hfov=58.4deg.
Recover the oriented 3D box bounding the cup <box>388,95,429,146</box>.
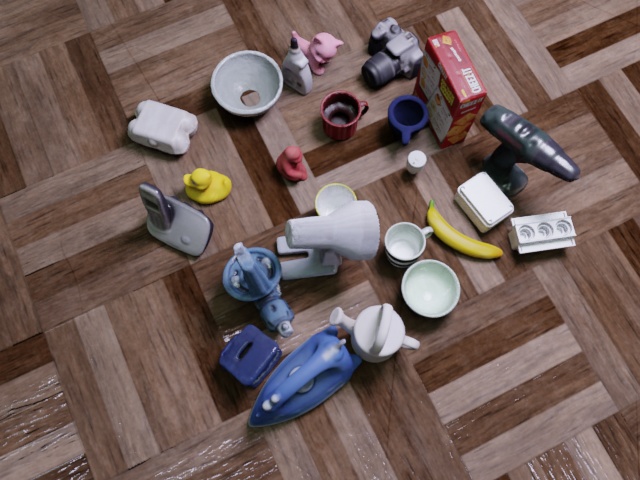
[{"bbox_3d":[0.194,-0.255,1.299,0.091,0.095,0.118,6,73,2],"label":"cup"}]

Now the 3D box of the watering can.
[{"bbox_3d":[0.106,0.179,1.112,0.173,0.194,0.101,-4,73,-1],"label":"watering can"}]

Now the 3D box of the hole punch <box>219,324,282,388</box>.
[{"bbox_3d":[-0.143,0.233,1.149,0.101,0.091,0.109,36,76,10],"label":"hole punch"}]

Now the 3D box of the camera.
[{"bbox_3d":[0.157,-0.438,1.352,0.137,0.101,0.143,-37,76,-11],"label":"camera"}]

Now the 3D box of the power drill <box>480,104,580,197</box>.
[{"bbox_3d":[0.426,-0.176,1.216,0.076,0.208,0.229,-40,77,-11],"label":"power drill"}]

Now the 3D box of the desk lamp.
[{"bbox_3d":[0.011,0.004,1.156,0.203,0.213,0.118,-9,73,-3],"label":"desk lamp"}]

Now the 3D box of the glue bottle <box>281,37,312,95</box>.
[{"bbox_3d":[-0.054,-0.403,1.303,0.078,0.173,0.037,37,76,11],"label":"glue bottle"}]

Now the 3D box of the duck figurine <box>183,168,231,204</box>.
[{"bbox_3d":[-0.251,-0.128,1.262,0.104,0.086,0.077,-1,73,0],"label":"duck figurine"}]

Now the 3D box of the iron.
[{"bbox_3d":[-0.041,0.276,1.109,0.258,0.141,0.118,-39,77,-11],"label":"iron"}]

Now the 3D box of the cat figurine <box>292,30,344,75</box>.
[{"bbox_3d":[-0.012,-0.455,1.348,0.127,0.118,0.067,25,74,8],"label":"cat figurine"}]

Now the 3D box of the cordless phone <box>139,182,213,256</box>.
[{"bbox_3d":[-0.301,-0.048,1.185,0.147,0.185,0.094,23,74,7],"label":"cordless phone"}]

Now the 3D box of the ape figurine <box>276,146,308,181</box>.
[{"bbox_3d":[-0.061,-0.178,1.275,0.076,0.092,0.078,17,73,5],"label":"ape figurine"}]

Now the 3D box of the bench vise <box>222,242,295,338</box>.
[{"bbox_3d":[-0.109,0.085,1.127,0.207,0.220,0.121,39,77,11],"label":"bench vise"}]

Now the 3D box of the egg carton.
[{"bbox_3d":[-0.360,-0.256,1.310,0.150,0.069,0.107,17,73,5],"label":"egg carton"}]

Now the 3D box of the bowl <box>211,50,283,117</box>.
[{"bbox_3d":[-0.167,-0.352,1.338,0.167,0.075,0.167,0,73,0],"label":"bowl"}]
